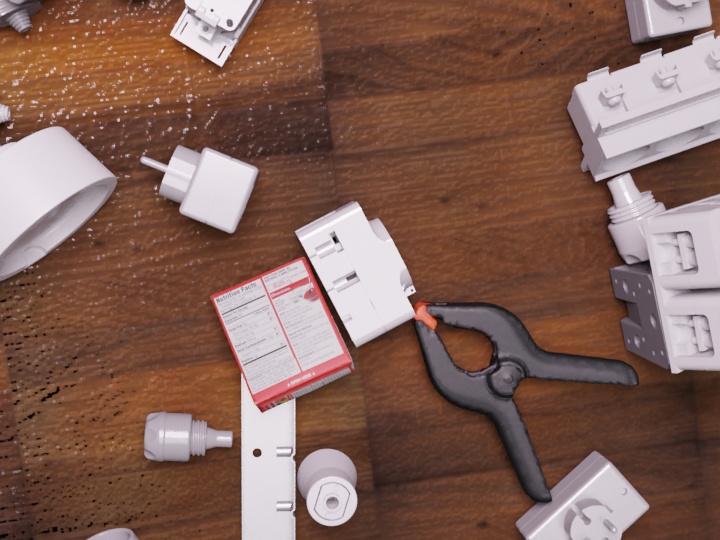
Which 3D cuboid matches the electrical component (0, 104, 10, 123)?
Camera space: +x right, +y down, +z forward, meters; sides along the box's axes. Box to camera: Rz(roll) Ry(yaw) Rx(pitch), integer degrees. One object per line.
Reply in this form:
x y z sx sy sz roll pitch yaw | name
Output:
-0.280 -0.107 0.730 0.081 0.043 0.043 0 94 -5 | electrical component

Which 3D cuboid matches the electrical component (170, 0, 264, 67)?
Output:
-0.092 -0.185 0.732 0.042 0.064 0.081 31 91 -6 | electrical component

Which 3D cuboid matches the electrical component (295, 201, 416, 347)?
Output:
0.000 0.000 0.759 0.056 0.050 0.089 -28 96 -3 | electrical component

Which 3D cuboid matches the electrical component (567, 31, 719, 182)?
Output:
0.215 -0.118 0.763 0.121 0.078 0.063 -19 74 -4 | electrical component

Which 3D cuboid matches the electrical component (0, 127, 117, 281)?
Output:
-0.222 -0.049 0.710 0.108 0.108 0.060 -41 90 -1 | electrical component

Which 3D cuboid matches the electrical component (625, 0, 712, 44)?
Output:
0.220 -0.199 0.752 0.047 0.077 0.065 -11 95 -4 | electrical component

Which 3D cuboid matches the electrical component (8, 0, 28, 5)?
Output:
-0.221 -0.229 0.691 0.059 0.054 0.095 -43 103 -34 | electrical component

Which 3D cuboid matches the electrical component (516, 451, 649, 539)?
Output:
0.165 0.182 0.775 0.083 0.076 0.047 -42 96 -1 | electrical component

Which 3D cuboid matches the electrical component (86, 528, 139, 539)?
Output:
-0.173 0.218 0.763 0.066 0.048 0.055 -15 103 -4 | electrical component

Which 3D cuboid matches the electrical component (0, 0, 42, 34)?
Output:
-0.248 -0.198 0.726 0.043 0.043 0.081 -31 96 -2 | electrical component

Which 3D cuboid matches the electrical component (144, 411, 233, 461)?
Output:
-0.122 0.119 0.765 0.061 0.035 0.035 3 94 -8 | electrical component

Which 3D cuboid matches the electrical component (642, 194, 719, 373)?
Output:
0.286 -0.005 0.736 0.186 0.060 0.105 -16 96 -34 | electrical component

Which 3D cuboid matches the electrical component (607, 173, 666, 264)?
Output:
0.200 -0.039 0.778 0.043 0.043 0.062 -26 95 -3 | electrical component

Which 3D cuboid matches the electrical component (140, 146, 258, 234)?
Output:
-0.113 -0.061 0.737 0.077 0.066 0.047 22 92 -6 | electrical component

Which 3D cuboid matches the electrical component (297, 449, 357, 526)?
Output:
-0.022 0.155 0.761 0.044 0.065 0.044 0 94 -5 | electrical component
